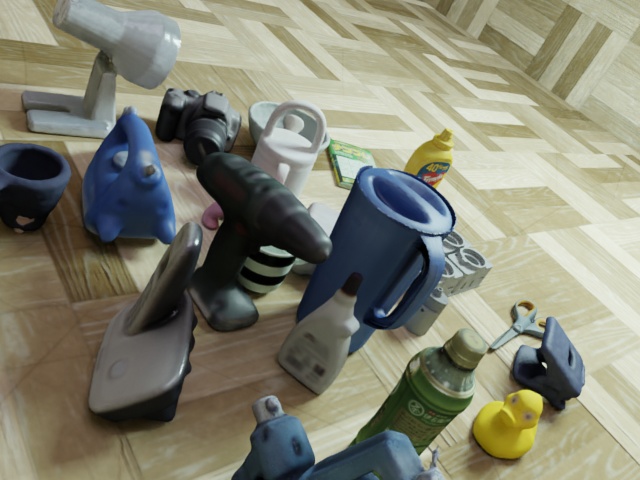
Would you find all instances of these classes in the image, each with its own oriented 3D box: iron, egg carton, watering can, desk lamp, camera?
[{"bbox_3d":[-0.265,-0.111,0.801,0.119,0.141,0.257,3,40,-32],"label":"iron"},{"bbox_3d":[0.008,0.003,0.902,0.107,0.069,0.150,24,33,-5],"label":"egg carton"},{"bbox_3d":[-0.058,-0.148,0.948,0.101,0.194,0.172,6,39,-29],"label":"watering can"},{"bbox_3d":[-0.342,-0.273,0.901,0.204,0.213,0.117,-2,43,-37],"label":"desk lamp"},{"bbox_3d":[-0.210,-0.200,0.996,0.143,0.100,0.136,16,35,-16],"label":"camera"}]

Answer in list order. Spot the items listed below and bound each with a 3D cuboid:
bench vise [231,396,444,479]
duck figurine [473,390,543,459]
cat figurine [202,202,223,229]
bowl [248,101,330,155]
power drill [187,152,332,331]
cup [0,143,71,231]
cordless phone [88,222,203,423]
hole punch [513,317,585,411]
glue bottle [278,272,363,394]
[{"bbox_3d":[0.001,0.211,0.480,0.207,0.219,0.122,39,35,18],"label":"bench vise"},{"bbox_3d":[0.260,0.232,0.754,0.105,0.086,0.077,-6,45,-39],"label":"duck figurine"},{"bbox_3d":[-0.100,-0.049,0.853,0.127,0.117,0.067,34,34,10],"label":"cat figurine"},{"bbox_3d":[-0.069,-0.197,1.115,0.168,0.074,0.167,18,34,-13],"label":"bowl"},{"bbox_3d":[-0.089,0.008,0.701,0.076,0.208,0.229,-10,48,-42],"label":"power drill"},{"bbox_3d":[-0.365,-0.052,0.695,0.091,0.095,0.118,28,33,2],"label":"cup"},{"bbox_3d":[-0.163,0.081,0.573,0.094,0.185,0.147,13,36,-20],"label":"cordless phone"},{"bbox_3d":[0.366,0.187,0.883,0.101,0.091,0.109,33,34,9],"label":"hole punch"},{"bbox_3d":[0.011,0.103,0.675,0.078,0.173,0.037,37,35,14],"label":"glue bottle"}]
